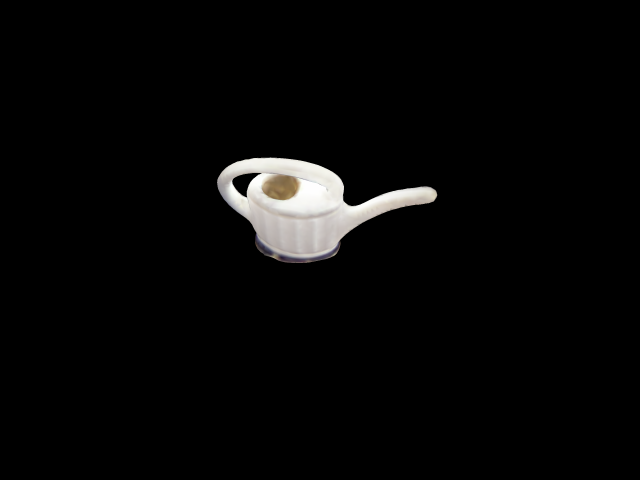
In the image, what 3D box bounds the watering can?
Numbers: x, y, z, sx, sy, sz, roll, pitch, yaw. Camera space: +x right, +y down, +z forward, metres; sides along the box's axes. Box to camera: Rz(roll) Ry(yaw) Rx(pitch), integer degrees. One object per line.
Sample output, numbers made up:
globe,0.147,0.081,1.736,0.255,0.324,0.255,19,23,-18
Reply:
watering can,0.003,-0.043,0.850,0.348,0.106,0.219,10,-34,7
